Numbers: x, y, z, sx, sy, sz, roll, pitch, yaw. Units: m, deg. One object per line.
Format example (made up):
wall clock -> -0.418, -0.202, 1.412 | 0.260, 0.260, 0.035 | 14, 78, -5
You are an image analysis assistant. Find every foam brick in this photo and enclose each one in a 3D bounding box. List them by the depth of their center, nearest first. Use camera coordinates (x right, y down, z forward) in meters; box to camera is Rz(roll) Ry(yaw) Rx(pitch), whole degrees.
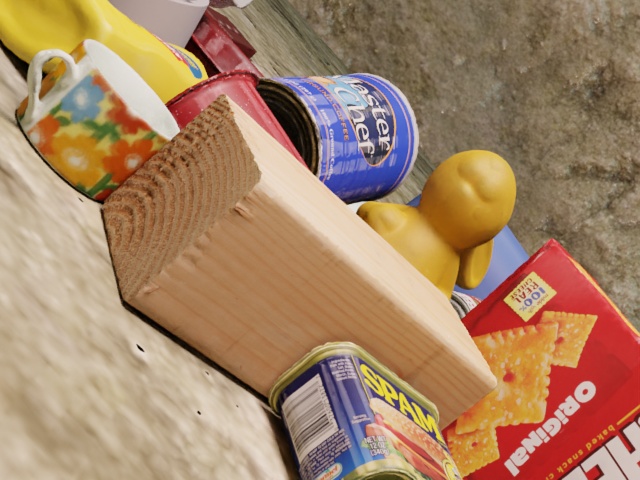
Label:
foam brick -> -0.107, -0.193, 1.051 | 0.053, 0.051, 0.078 | 50, 11, 9

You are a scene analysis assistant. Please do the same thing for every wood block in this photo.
wood block -> -0.007, 0.031, 0.574 | 0.205, 0.091, 0.090 | 41, 14, -36

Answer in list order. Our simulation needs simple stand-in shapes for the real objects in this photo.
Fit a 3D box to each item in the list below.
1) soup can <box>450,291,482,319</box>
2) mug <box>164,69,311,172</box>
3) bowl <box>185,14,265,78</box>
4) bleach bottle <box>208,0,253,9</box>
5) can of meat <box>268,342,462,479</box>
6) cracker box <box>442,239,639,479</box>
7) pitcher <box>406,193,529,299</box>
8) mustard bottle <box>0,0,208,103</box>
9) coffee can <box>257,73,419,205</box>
soup can -> 0.116, 0.079, 0.952 | 0.068, 0.068, 0.102 | 53, 13, 19
mug -> -0.063, -0.039, 0.637 | 0.117, 0.093, 0.081 | -23, 74, -47
bowl -> -0.087, -0.128, 0.897 | 0.162, 0.055, 0.162 | 46, 11, -12
bleach bottle -> -0.150, -0.267, 0.927 | 0.251, 0.068, 0.102 | 37, 3, 32
can of meat -> 0.029, 0.112, 0.530 | 0.102, 0.057, 0.084 | 40, 17, -35
cracker box -> 0.148, 0.122, 0.674 | 0.072, 0.164, 0.214 | 39, 14, -34
pitcher -> 0.165, 0.057, 1.102 | 0.243, 0.145, 0.149 | 52, 23, -2
mustard bottle -> -0.123, -0.113, 0.688 | 0.096, 0.058, 0.191 | 34, 4, 23
coffee can -> -0.004, -0.072, 0.797 | 0.103, 0.103, 0.140 | 52, 31, 16
